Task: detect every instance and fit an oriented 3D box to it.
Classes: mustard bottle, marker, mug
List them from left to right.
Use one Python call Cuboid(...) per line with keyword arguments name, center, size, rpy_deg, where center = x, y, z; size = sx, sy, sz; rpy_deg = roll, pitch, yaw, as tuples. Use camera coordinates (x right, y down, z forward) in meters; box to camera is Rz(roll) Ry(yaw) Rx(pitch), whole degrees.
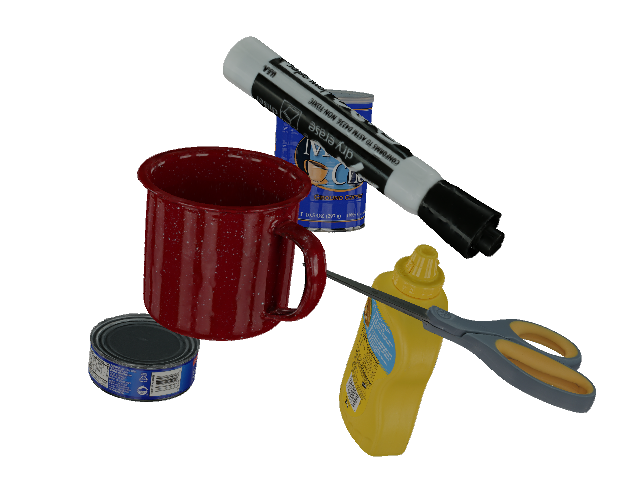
Cuboid(name="mug", center=(-0.045, 0.006, 0.579), size=(0.117, 0.081, 0.093), rpy_deg=(21, 28, 30))
Cuboid(name="marker", center=(0.014, -0.033, 0.373), size=(0.121, 0.020, 0.020), rpy_deg=(38, 16, 22))
Cuboid(name="mustard bottle", center=(0.064, 0.083, 0.887), size=(0.058, 0.192, 0.096), rpy_deg=(2, 38, -16))

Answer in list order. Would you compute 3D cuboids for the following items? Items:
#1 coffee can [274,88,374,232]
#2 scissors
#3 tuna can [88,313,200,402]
Cuboid(name="coffee can", center=(0.001, -0.087, 1.133), size=(0.103, 0.140, 0.103), rpy_deg=(3, 12, -1))
Cuboid(name="scissors", center=(0.092, 0.052, 0.708), size=(0.202, 0.016, 0.096), rpy_deg=(29, 23, 18))
Cuboid(name="tuna can", center=(-0.139, 0.092, 0.842), size=(0.086, 0.034, 0.086), rpy_deg=(8, 22, -3))
